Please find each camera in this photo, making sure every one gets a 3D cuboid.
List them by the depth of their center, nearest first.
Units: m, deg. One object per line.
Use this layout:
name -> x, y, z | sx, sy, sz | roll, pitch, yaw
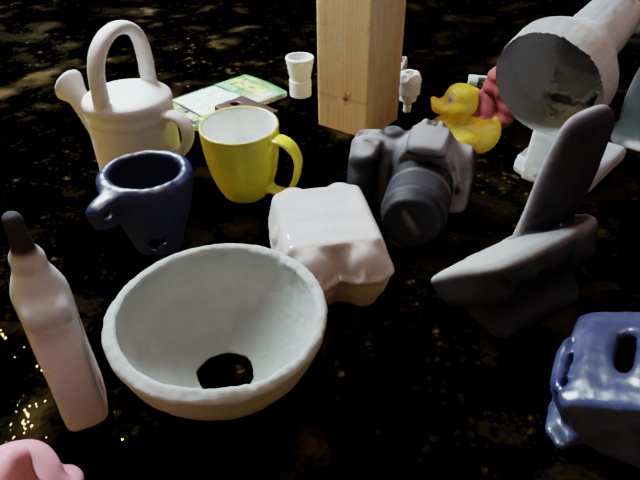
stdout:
camera -> 0.093, -0.065, 0.619 | 0.143, 0.101, 0.137 | 10, 38, 13

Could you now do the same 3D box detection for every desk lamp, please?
desk lamp -> 0.289, -0.165, 0.657 | 0.117, 0.214, 0.204 | 29, 46, 33

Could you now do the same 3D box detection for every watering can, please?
watering can -> -0.223, -0.149, 0.652 | 0.172, 0.194, 0.101 | 2, 37, 3

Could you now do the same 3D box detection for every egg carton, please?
egg carton -> 0.005, 0.002, 0.556 | 0.107, 0.069, 0.150 | -7, 38, -9

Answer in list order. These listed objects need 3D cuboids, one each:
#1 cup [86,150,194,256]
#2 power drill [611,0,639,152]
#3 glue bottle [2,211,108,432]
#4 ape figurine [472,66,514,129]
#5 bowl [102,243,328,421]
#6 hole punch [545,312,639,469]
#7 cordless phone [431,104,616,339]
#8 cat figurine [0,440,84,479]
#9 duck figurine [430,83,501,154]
cup -> -0.175, -0.024, 0.569 | 0.091, 0.095, 0.118 | 18, 41, 23
power drill -> 0.460, -0.213, 0.725 | 0.228, 0.208, 0.076 | 27, 45, 31
glue bottle -> -0.188, 0.054, 0.401 | 0.037, 0.173, 0.078 | -20, 41, -24
ape figurine -> 0.246, -0.202, 0.808 | 0.076, 0.092, 0.077 | -17, 40, -21
bowl -> -0.077, 0.080, 0.448 | 0.167, 0.075, 0.167 | 0, 37, 0
hole punch -> 0.222, 0.098, 0.411 | 0.100, 0.091, 0.109 | 17, 40, 22
cordless phone -> 0.177, -0.021, 0.490 | 0.148, 0.185, 0.093 | -24, 43, -28
cat figurine -> -0.148, 0.161, 0.304 | 0.067, 0.118, 0.127 | -29, 46, -33
duck figurine -> 0.191, -0.166, 0.765 | 0.104, 0.086, 0.077 | 6, 37, 8
